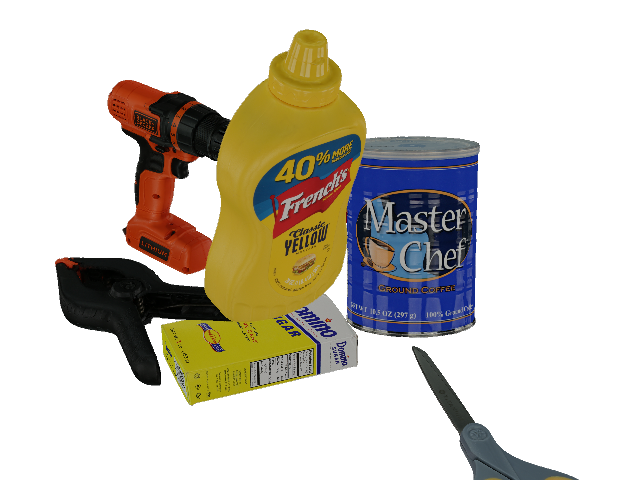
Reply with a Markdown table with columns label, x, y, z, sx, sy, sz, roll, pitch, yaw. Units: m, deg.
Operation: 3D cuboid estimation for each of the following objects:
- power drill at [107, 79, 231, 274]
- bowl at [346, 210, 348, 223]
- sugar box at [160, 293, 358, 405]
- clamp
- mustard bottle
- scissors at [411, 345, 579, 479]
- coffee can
| label | x | y | z | sx | sy | sz | roll | pitch | yaw |
| --- | --- | --- | --- | --- | --- | --- | --- | --- | --- |
| power drill | -0.145 | -0.062 | 1.116 | 0.185 | 0.188 | 0.057 | 26 | 36 | 31 |
| bowl | 0.078 | -0.038 | 1.117 | 0.162 | 0.055 | 0.162 | 6 | 22 | -2 |
| sugar box | -0.060 | 0.103 | 1.057 | 0.176 | 0.048 | 0.093 | -14 | 32 | -18 |
| clamp | -0.133 | 0.047 | 0.819 | 0.120 | 0.039 | 0.172 | -20 | 36 | -40 |
| mustard bottle | -0.018 | -0.040 | 0.643 | 0.096 | 0.192 | 0.058 | -21 | 50 | -31 |
| scissors | 0.115 | 0.127 | 0.645 | 0.096 | 0.016 | 0.202 | 1 | 32 | -4 |
| coffee can | 0.070 | -0.006 | 0.828 | 0.103 | 0.140 | 0.103 | 0 | 11 | 0 |
